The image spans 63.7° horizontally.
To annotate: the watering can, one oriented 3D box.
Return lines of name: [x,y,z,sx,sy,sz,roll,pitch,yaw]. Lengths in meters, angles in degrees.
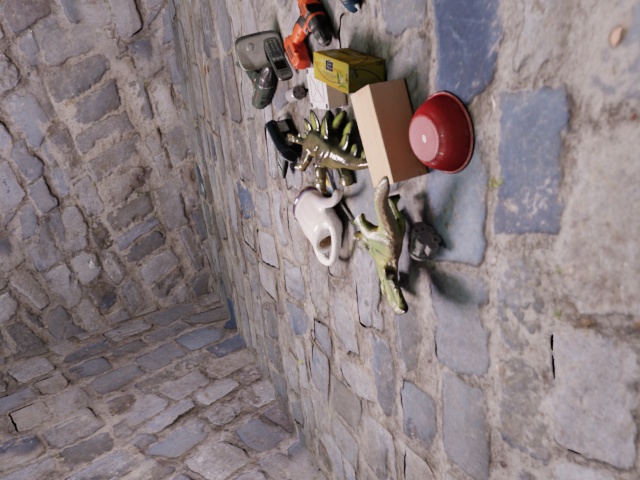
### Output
watering can: [0.005,-0.076,1.503,0.104,0.229,0.339,-18,-38,-20]

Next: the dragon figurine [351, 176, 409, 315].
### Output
dragon figurine: [0.157,0.039,1.124,0.122,0.246,0.405,-17,-17,0]
